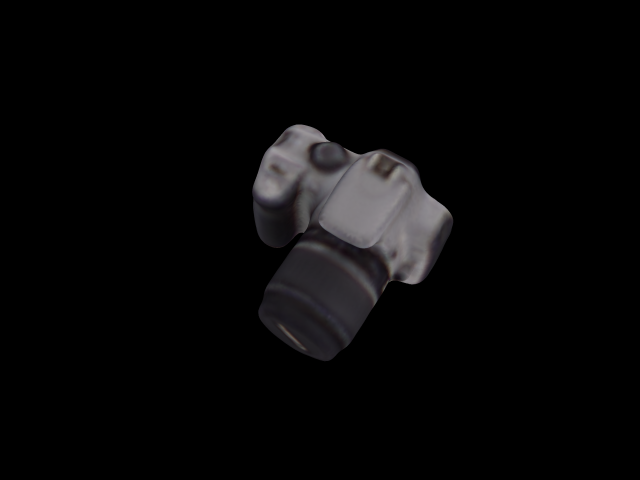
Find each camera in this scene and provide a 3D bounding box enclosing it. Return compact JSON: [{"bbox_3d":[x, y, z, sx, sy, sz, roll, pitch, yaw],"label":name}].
[{"bbox_3d":[0.004,0.001,0.400,0.143,0.101,0.137,29,66,14],"label":"camera"}]
